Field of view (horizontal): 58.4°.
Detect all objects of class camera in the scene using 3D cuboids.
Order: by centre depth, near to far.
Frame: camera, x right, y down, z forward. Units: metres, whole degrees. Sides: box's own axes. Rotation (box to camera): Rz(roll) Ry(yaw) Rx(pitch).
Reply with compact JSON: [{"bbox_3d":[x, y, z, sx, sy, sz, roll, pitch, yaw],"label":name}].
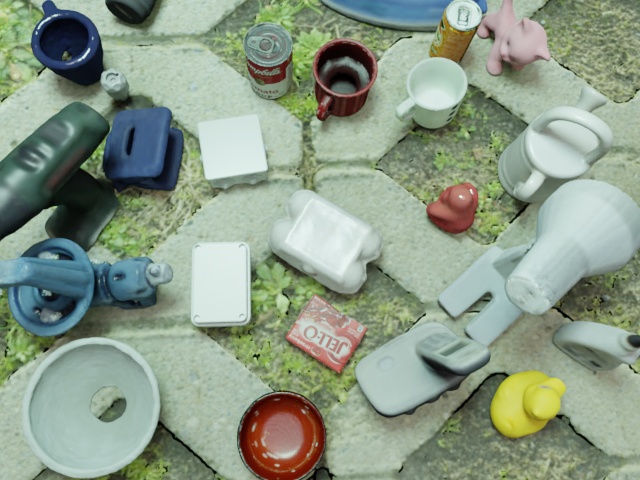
[{"bbox_3d":[-0.286,-0.408,0.856,0.143,0.101,0.137,17,77,1],"label":"camera"}]

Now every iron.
[{"bbox_3d":[0.133,-0.402,0.857,0.258,0.141,0.118,-3,77,-4],"label":"iron"}]

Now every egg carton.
[{"bbox_3d":[0.007,0.003,0.795,0.150,0.069,0.107,30,77,4],"label":"egg carton"}]

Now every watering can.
[{"bbox_3d":[0.324,-0.132,0.780,0.101,0.194,0.173,14,77,1],"label":"watering can"}]

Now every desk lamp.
[{"bbox_3d":[0.278,0.037,0.729,0.203,0.213,0.118,-41,82,-11],"label":"desk lamp"}]

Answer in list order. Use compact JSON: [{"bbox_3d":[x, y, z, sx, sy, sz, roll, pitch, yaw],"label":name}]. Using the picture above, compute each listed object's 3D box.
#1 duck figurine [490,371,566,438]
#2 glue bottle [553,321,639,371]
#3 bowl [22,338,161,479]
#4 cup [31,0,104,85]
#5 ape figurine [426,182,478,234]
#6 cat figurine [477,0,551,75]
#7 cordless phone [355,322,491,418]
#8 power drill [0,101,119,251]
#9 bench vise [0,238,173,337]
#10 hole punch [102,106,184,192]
[{"bbox_3d":[0.279,0.217,0.753,0.104,0.086,0.077,-38,82,-10],"label":"duck figurine"},{"bbox_3d":[0.369,0.134,0.733,0.078,0.173,0.037,37,78,6],"label":"glue bottle"},{"bbox_3d":[-0.280,0.210,0.730,0.167,0.074,0.167,1,77,-3],"label":"bowl"},{"bbox_3d":[-0.358,-0.276,0.826,0.092,0.095,0.117,-28,80,-9],"label":"cup"},{"bbox_3d":[0.192,-0.051,0.806,0.078,0.092,0.076,-11,78,-5],"label":"ape figurine"},{"bbox_3d":[0.294,-0.308,0.857,0.067,0.118,0.128,-12,78,-5],"label":"cat figurine"},{"bbox_3d":[0.126,0.160,0.707,0.148,0.185,0.094,-30,80,-9],"label":"cordless phone"},{"bbox_3d":[-0.336,-0.053,0.718,0.075,0.208,0.230,29,77,4],"label":"power drill"},{"bbox_3d":[-0.297,0.038,0.693,0.207,0.219,0.121,-25,79,-8],"label":"bench vise"},{"bbox_3d":[-0.251,-0.127,0.800,0.101,0.091,0.109,5,77,-2],"label":"hole punch"}]
